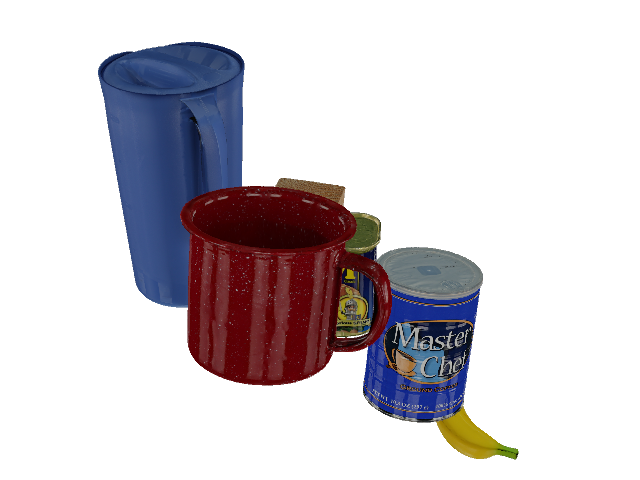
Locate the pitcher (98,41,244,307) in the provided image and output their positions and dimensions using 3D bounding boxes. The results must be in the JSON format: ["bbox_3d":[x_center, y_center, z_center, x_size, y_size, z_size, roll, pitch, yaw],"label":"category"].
[{"bbox_3d":[-0.131,-0.056,1.021,0.145,0.243,0.149,8,32,15],"label":"pitcher"}]

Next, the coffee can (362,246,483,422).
[{"bbox_3d":[0.098,0.090,1.041,0.103,0.140,0.103,4,24,-2],"label":"coffee can"}]

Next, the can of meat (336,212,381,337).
[{"bbox_3d":[-0.005,0.027,0.833,0.102,0.084,0.057,2,29,4],"label":"can of meat"}]

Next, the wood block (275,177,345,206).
[{"bbox_3d":[-0.026,0.032,1.411,0.090,0.206,0.090,8,23,6],"label":"wood block"}]

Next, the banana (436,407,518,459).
[{"bbox_3d":[0.169,0.210,1.281,0.069,0.037,0.198,10,21,-17],"label":"banana"}]

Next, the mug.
[{"bbox_3d":[-0.018,0.027,0.571,0.117,0.081,0.093,11,23,14],"label":"mug"}]
